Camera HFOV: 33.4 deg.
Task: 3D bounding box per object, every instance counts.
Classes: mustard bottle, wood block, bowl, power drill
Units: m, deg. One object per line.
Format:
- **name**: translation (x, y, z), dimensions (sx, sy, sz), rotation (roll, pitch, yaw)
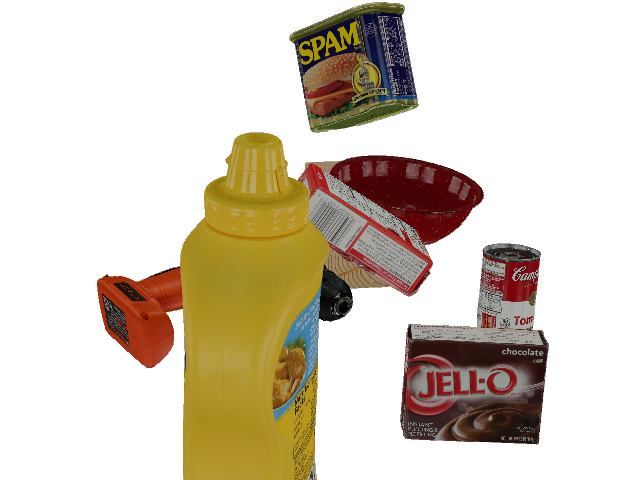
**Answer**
- **mustard bottle**: translation (-0.027, 0.049, 0.442), dimensions (0.058, 0.192, 0.096), rotation (8, 24, 11)
- **wood block**: translation (0.034, -0.025, 1.403), dimensions (0.090, 0.090, 0.206), rotation (-2, 27, -6)
- **bowl**: translation (0.087, -0.037, 1.118), dimensions (0.162, 0.055, 0.162), rotation (6, 22, -3)
- **power drill**: translation (-0.087, 0.050, 0.944), dimensions (0.187, 0.057, 0.185), rotation (-18, 26, -30)

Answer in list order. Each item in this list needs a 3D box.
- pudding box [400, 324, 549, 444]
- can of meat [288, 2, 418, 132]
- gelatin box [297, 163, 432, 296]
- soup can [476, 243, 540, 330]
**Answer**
- **pudding box**: translation (0.124, 0.116, 0.868), dimensions (0.113, 0.090, 0.039), rotation (1, 21, 0)
- **can of meat**: translation (0.028, -0.141, 0.885), dimensions (0.102, 0.084, 0.057), rotation (-12, -3, 44)
- **gelatin box**: translation (0.024, -0.008, 0.673), dimensions (0.089, 0.030, 0.073), rotation (33, 11, -12)
- **soup can**: translation (0.223, 0.061, 1.270), dimensions (0.068, 0.102, 0.068), rotation (2, 15, -1)
